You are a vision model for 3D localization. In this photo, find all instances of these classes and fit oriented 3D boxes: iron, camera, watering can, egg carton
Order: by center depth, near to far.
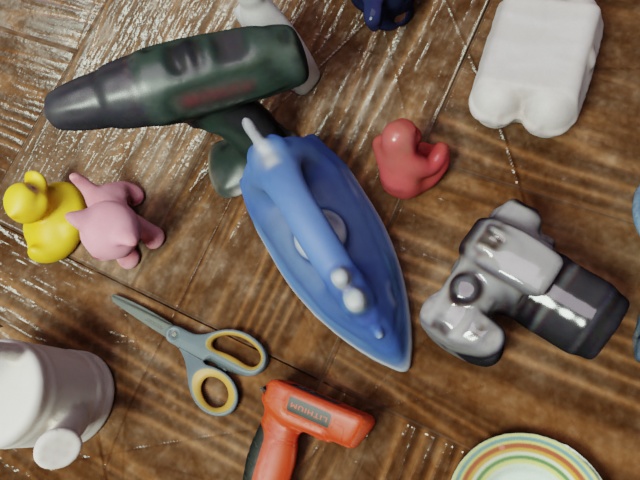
[{"bbox_3d":[0.176,0.052,0.487,0.136,0.101,0.143,33,84,22],"label":"camera"},{"bbox_3d":[0.005,0.002,0.529,0.118,0.142,0.258,-33,67,4],"label":"iron"},{"bbox_3d":[-0.285,0.146,0.536,0.172,0.194,0.101,6,75,18],"label":"watering can"},{"bbox_3d":[0.213,-0.174,0.565,0.107,0.069,0.150,14,77,19],"label":"egg carton"}]

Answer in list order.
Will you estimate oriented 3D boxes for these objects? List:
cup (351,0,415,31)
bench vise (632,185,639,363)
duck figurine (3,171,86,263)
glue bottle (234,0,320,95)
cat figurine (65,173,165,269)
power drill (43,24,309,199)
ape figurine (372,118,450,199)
[{"bbox_3d":[0.070,-0.262,0.618,0.091,0.095,0.118,3,74,17],"label":"cup"},{"bbox_3d":[0.297,0.014,0.401,0.121,0.220,0.207,-6,72,14],"label":"bench vise"},{"bbox_3d":[-0.326,-0.030,0.661,0.077,0.086,0.104,-2,73,15],"label":"duck figurine"},{"bbox_3d":[-0.056,-0.221,0.598,0.078,0.173,0.037,36,85,23],"label":"glue bottle"},{"bbox_3d":[-0.228,-0.022,0.614,0.067,0.118,0.127,-38,67,2],"label":"cat figurine"},{"bbox_3d":[-0.110,-0.119,0.562,0.229,0.209,0.075,-20,69,9],"label":"power drill"},{"bbox_3d":[0.084,-0.086,0.561,0.077,0.092,0.076,33,84,22],"label":"ape figurine"}]
